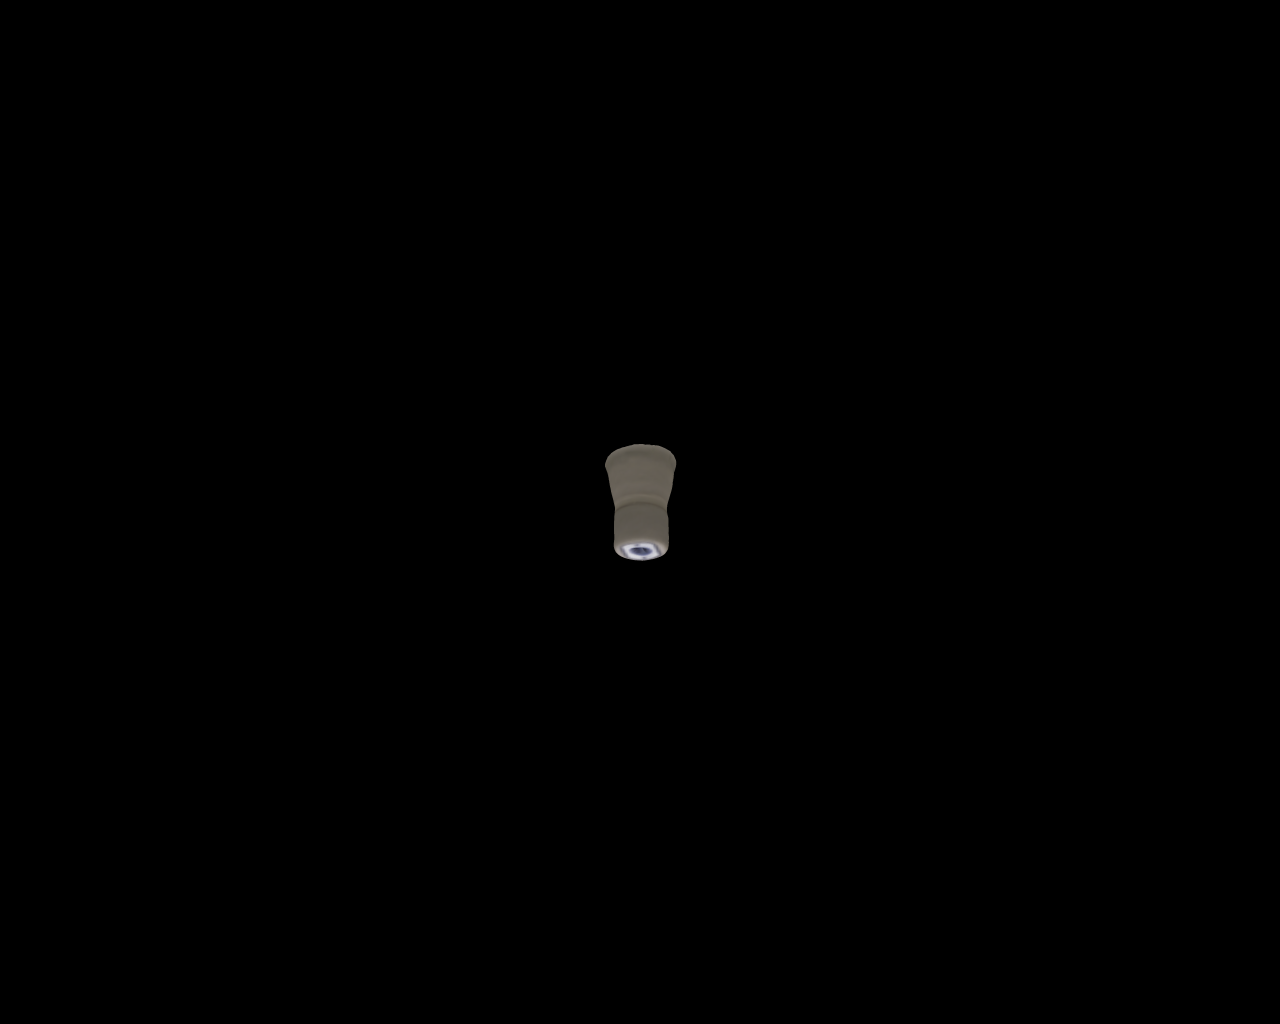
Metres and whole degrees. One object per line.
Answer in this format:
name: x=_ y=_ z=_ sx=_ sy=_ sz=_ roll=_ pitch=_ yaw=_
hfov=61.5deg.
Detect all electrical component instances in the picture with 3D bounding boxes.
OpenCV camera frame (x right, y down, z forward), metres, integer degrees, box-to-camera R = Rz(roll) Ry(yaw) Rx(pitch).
electrical component: x=0.001 y=-0.003 z=0.650 sx=0.044 sy=0.065 sz=0.044 roll=0 pitch=-26 yaw=0
